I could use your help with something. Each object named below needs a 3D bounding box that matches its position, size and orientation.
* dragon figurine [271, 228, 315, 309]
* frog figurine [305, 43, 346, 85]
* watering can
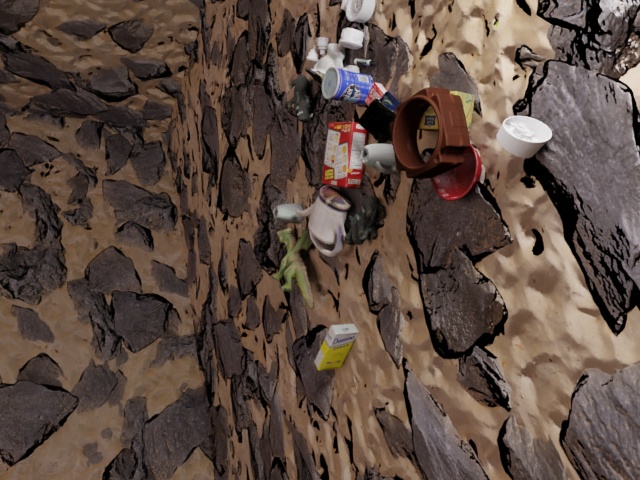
[{"bbox_3d":[-0.074,0.070,1.962,0.416,0.122,0.240,37,111,54],"label":"dragon figurine"},{"bbox_3d":[0.045,-0.633,1.849,0.160,0.121,0.139,-48,26,-4],"label":"frog figurine"},{"bbox_3d":[0.006,-0.092,1.826,0.354,0.104,0.220,51,129,48],"label":"watering can"}]
